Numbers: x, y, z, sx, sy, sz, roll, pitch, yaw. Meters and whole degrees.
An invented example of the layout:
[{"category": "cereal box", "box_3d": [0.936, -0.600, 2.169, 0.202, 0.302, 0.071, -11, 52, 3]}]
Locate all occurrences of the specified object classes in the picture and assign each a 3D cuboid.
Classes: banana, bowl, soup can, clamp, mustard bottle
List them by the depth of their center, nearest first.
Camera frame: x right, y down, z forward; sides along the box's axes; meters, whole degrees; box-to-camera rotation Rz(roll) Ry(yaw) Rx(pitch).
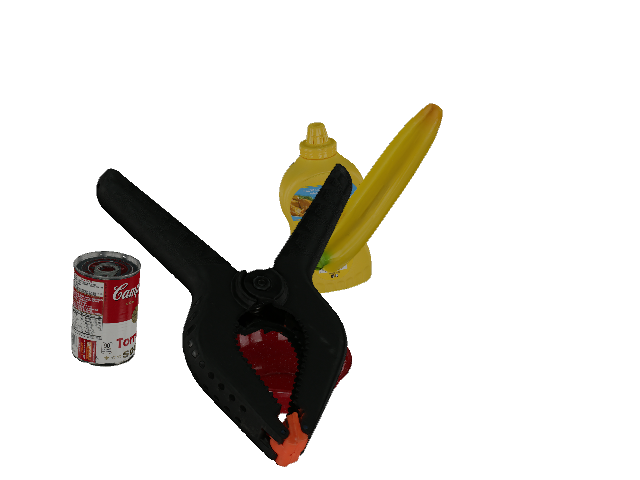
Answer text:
[{"category": "clamp", "box_3d": [-0.049, 0.031, 0.626, 0.164, 0.210, 0.036, 2, -39, -13]}, {"category": "banana", "box_3d": [0.051, -0.039, 0.975, 0.037, 0.197, 0.070, 37, -18, -5]}, {"category": "soup can", "box_3d": [-0.223, 0.071, 1.104, 0.068, 0.102, 0.068, 6, 20, -2]}, {"category": "mustard bottle", "box_3d": [0.003, -0.038, 1.191, 0.096, 0.192, 0.058, -9, 25, -8]}, {"category": "bowl", "box_3d": [-0.044, 0.159, 1.277, 0.162, 0.055, 0.162, 2, 25, -1]}]
